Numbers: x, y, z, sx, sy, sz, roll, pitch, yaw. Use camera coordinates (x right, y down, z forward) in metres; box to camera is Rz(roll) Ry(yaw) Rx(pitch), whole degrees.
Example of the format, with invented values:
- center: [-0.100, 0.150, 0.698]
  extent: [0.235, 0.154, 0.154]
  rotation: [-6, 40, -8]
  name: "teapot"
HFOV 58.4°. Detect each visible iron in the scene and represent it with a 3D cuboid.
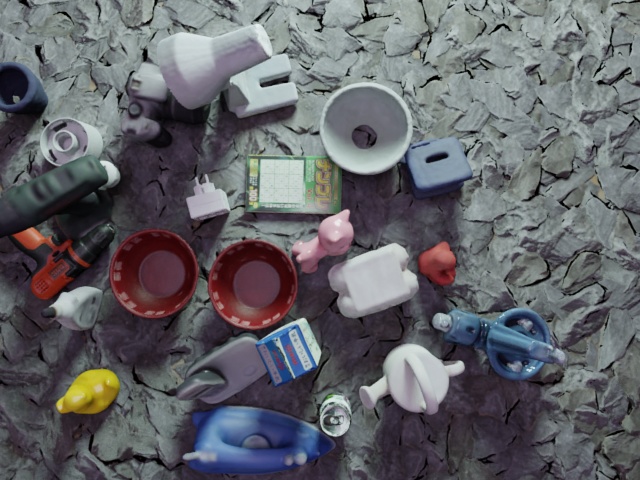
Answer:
- center: [-0.102, 0.357, 0.974]
  extent: [0.258, 0.141, 0.119]
  rotation: [2, 86, 1]
  name: "iron"

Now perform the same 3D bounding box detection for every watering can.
- center: [0.155, 0.238, 0.951]
  extent: [0.173, 0.194, 0.101]
  rotation: [-39, 86, -1]
  name: "watering can"

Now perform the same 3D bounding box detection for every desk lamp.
- center: [-0.152, -0.292, 0.984]
  extent: [0.203, 0.213, 0.118]
  rotation: [-15, 86, 0]
  name: "desk lamp"

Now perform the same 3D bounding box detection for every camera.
- center: [-0.277, -0.241, 1.040]
  extent: [0.136, 0.101, 0.143]
  rotation: [12, 86, 2]
  name: "camera"

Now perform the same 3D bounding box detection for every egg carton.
- center: [0.096, 0.075, 1.026]
  extent: [0.150, 0.069, 0.107]
  rotation: [-21, 86, 0]
  name: "egg carton"

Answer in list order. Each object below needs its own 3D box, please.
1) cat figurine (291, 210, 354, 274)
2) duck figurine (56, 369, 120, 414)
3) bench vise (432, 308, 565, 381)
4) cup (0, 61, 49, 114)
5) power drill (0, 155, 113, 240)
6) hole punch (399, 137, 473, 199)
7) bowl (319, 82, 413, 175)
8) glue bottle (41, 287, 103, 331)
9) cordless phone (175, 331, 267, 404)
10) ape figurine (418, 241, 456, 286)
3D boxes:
- center: [0.009, 0.004, 1.008]
  extent: [0.128, 0.118, 0.067]
  rotation: [-34, 86, -1]
  name: "cat figurine"
- center: [-0.414, 0.275, 1.014]
  extent: [0.104, 0.086, 0.077]
  rotation: [-26, 86, -1]
  name: "duck figurine"
- center: [0.294, 0.174, 0.939]
  extent: [0.207, 0.220, 0.121]
  rotation: [-2, 86, 1]
  name: "bench vise"
- center: [-0.556, -0.274, 1.051]
  extent: [0.117, 0.095, 0.092]
  rotation: [29, 87, 3]
  name: "cup"
- center: [-0.451, -0.055, 0.977]
  extent: [0.229, 0.208, 0.075]
  rotation: [-35, 86, -1]
  name: "power drill"
- center: [0.206, -0.134, 1.027]
  extent: [0.108, 0.091, 0.101]
  rotation: [-16, 86, 0]
  name: "hole punch"
- center: [0.082, -0.195, 1.042]
  extent: [0.167, 0.075, 0.167]
  rotation: [0, 86, 1]
  name: "bowl"
- center: [-0.429, 0.120, 0.982]
  extent: [0.037, 0.173, 0.078]
  rotation: [16, 86, 3]
  name: "glue bottle"
- center: [-0.162, 0.223, 0.963]
  extent: [0.147, 0.185, 0.094]
  rotation: [-35, 86, -1]
  name: "cordless phone"
- center: [0.215, 0.040, 1.014]
  extent: [0.076, 0.092, 0.078]
  rotation: [14, 86, 2]
  name: "ape figurine"
